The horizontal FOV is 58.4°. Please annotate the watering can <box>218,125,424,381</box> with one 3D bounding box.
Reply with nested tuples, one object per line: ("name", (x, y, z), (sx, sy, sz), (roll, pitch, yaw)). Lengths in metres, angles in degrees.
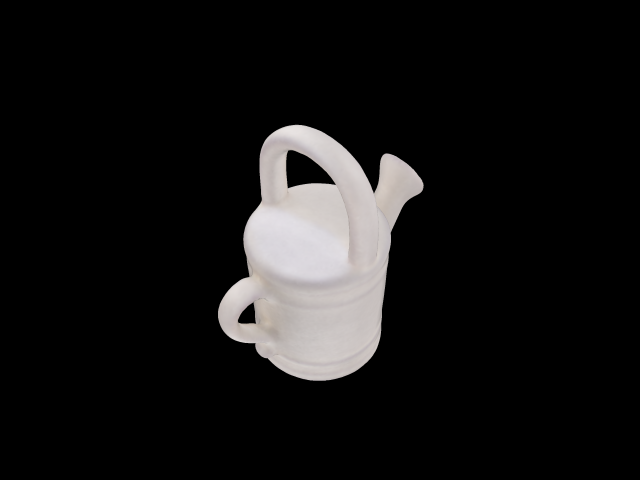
("watering can", (0.002, 0.000, 0.401), (0.100, 0.194, 0.173), (18, 49, 16))
